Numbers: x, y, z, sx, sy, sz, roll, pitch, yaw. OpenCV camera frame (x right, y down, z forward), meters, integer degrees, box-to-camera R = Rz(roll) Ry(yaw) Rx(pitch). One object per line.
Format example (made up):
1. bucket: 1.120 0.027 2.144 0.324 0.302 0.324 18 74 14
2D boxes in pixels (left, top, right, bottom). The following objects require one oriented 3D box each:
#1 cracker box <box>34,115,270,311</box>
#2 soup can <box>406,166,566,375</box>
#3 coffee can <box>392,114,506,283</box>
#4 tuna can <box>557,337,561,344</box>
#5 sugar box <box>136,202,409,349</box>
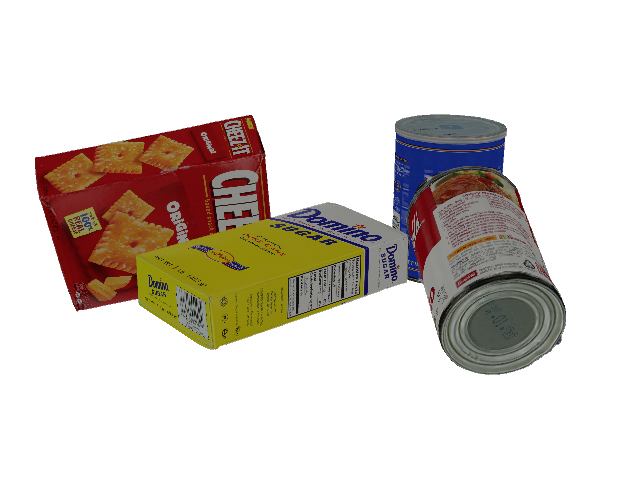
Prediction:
1. cracker box: -0.158 -0.023 1.057 0.213 0.164 0.072 -11 46 -8
2. soup can: 0.089 0.015 0.581 0.068 0.068 0.102 0 36 -7
3. coffee can: 0.119 -0.040 1.002 0.103 0.140 0.103 1 18 0
4. tuna can: 0.231 0.084 1.186 0.033 0.086 0.086 -25 3 -6
5. sugar box: -0.031 0.019 0.757 0.175 0.048 0.093 -20 30 -36
